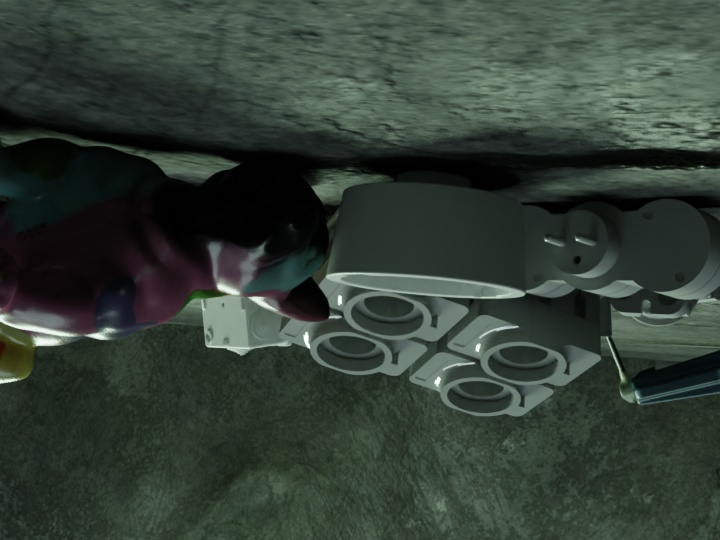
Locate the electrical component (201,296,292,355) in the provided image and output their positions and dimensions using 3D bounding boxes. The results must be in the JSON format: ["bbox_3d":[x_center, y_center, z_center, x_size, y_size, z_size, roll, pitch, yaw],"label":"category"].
[{"bbox_3d":[-0.113,0.031,1.037,0.048,0.099,0.100,-6,-178,-38],"label":"electrical component"}]

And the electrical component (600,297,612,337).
[{"bbox_3d":[0.154,0.020,0.866,0.099,0.064,0.099,5,174,0],"label":"electrical component"}]

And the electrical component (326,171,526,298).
[{"bbox_3d":[0.038,-0.021,0.584,0.108,0.060,0.108,5,174,1],"label":"electrical component"}]

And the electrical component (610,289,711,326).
[{"bbox_3d":[0.204,0.008,0.745,0.078,0.058,0.057,2,171,25],"label":"electrical component"}]

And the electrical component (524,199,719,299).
[{"bbox_3d":[0.133,-0.013,0.615,0.138,0.052,0.074,0,172,38],"label":"electrical component"}]

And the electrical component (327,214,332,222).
[{"bbox_3d":[-0.053,-0.015,0.782,0.083,0.047,0.075,5,174,-3],"label":"electrical component"}]

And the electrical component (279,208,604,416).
[{"bbox_3d":[0.052,0.033,0.708,0.186,0.060,0.105,20,144,-16],"label":"electrical component"}]

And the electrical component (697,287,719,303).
[{"bbox_3d":[0.243,0.008,0.799,0.046,0.040,0.040,-9,166,44],"label":"electrical component"}]

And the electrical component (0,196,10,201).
[{"bbox_3d":[-0.199,-0.041,0.659,0.055,0.045,0.045,1,173,33],"label":"electrical component"}]
